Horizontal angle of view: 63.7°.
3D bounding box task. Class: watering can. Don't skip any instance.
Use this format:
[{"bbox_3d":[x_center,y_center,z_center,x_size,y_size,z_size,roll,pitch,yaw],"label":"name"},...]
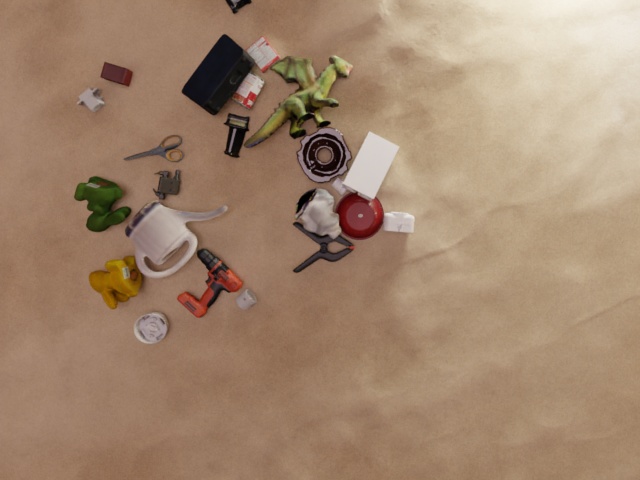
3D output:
[{"bbox_3d":[-0.475,-0.040,1.647,0.224,0.104,0.346,44,95,-1],"label":"watering can"}]

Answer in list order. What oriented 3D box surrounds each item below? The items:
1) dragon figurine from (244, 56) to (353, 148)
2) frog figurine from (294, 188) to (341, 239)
[{"bbox_3d":[-0.081,-0.462,1.629,0.410,0.121,0.245,-19,76,1],"label":"dragon figurine"},{"bbox_3d":[0.005,-0.082,1.638,0.158,0.123,0.138,34,81,-24],"label":"frog figurine"}]
